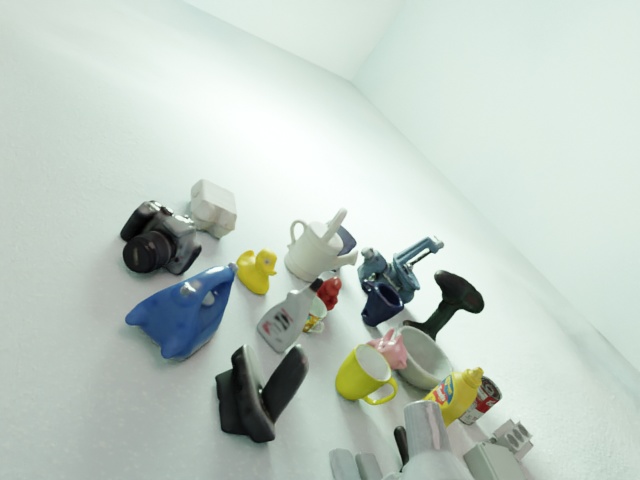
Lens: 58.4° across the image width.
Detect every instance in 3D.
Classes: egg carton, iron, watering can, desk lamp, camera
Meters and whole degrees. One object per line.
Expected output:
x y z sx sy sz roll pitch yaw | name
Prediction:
-0.244 -0.074 1.295 0.107 0.069 0.150 25 27 -29 | egg carton
-0.200 0.093 0.971 0.118 0.141 0.259 41 24 5 | iron
0.013 0.004 1.369 0.173 0.194 0.101 28 26 -23 | watering can
0.129 0.361 0.875 0.118 0.213 0.203 22 28 -33 | desk lamp
-0.302 -0.004 1.048 0.143 0.100 0.137 41 24 6 | camera

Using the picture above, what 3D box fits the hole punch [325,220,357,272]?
0.032 0.014 1.507 0.108 0.091 0.101 41 24 5 | hole punch

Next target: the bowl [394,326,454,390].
0.222 0.283 1.320 0.168 0.074 0.167 32 25 -16 | bowl

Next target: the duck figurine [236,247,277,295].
-0.127 0.052 1.217 0.078 0.086 0.104 11 36 -47 | duck figurine

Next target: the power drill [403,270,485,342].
0.316 0.176 1.480 0.230 0.208 0.075 18 31 -40 | power drill

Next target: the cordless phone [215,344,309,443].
-0.077 0.208 0.888 0.094 0.185 0.147 20 30 -36 | cordless phone

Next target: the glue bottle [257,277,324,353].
-0.047 0.132 1.081 0.078 0.173 0.037 44 24 13 | glue bottle

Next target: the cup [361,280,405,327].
0.132 0.158 1.390 0.118 0.095 0.092 36 24 -6 | cup

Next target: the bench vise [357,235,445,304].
0.217 0.064 1.522 0.208 0.219 0.121 19 30 -38 | bench vise

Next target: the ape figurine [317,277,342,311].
0.014 0.120 1.291 0.078 0.092 0.076 28 26 -22 | ape figurine

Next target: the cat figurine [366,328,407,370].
0.147 0.241 1.235 0.067 0.117 0.128 33 24 -12 | cat figurine
